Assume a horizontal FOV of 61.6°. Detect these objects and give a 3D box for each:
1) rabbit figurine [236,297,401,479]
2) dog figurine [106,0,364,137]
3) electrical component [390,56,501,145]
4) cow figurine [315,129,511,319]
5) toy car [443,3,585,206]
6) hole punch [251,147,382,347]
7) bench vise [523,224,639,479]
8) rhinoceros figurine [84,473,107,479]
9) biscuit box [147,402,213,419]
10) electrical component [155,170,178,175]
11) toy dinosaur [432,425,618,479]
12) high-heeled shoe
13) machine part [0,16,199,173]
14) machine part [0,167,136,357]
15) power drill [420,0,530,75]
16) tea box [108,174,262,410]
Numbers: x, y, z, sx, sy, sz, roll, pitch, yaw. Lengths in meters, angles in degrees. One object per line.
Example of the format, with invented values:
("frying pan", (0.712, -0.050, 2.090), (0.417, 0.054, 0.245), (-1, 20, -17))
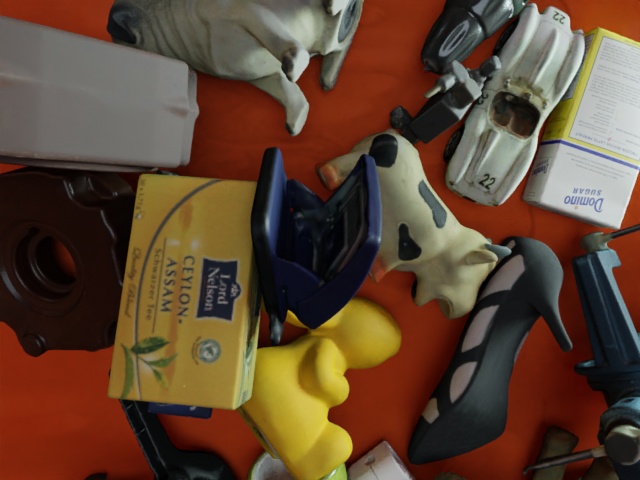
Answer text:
("rabbit figurine", (-0.006, 0.110, 0.511), (0.173, 0.122, 0.162), (-32, 91, -18))
("dog figurine", (-0.072, -0.205, 0.481), (0.191, 0.121, 0.172), (27, 57, 10))
("electrical component", (0.110, -0.129, 0.499), (0.045, 0.102, 0.078), (42, 64, -10))
("cow figurine", (0.091, -0.013, 0.513), (0.127, 0.085, 0.194), (-28, 96, 4))
("toy car", (0.188, -0.130, 0.522), (0.073, 0.056, 0.201), (26, 92, -7))
("hole punch", (-0.001, -0.001, 0.423), (0.092, 0.142, 0.115), (-1, 133, -1))
("bench vise", (0.283, 0.108, 0.500), (0.223, 0.129, 0.240), (-3, 75, -38))
("rhinoceros figurine", (-0.226, 0.293, 0.512), (0.190, 0.073, 0.112), (-9, 94, -4))
("biscuit box", (-0.115, 0.061, 0.509), (0.063, 0.059, 0.202), (9, 94, -6))
("electrical component", (-0.149, -0.018, 0.497), (0.021, 0.063, 0.094), (12, 95, -6))
("toy dinosaur", (0.167, 0.318, 0.497), (0.471, 0.105, 0.198), (-13, 104, -24))
("high-heeled shoe", (0.153, 0.111, 0.548), (0.086, 0.145, 0.248), (26, 121, -25))
("machine part", (-0.212, -0.103, 0.400), (0.201, 0.201, 0.087), (14, 103, 38))
("machine part", (-0.226, 0.017, 0.466), (0.180, 0.056, 0.179), (4, 107, 14))
("power drill", (0.129, -0.298, 0.492), (0.232, 0.086, 0.207), (-42, 93, -2))
("tea box", (-0.097, 0.039, 0.423), (0.098, 0.068, 0.169), (3, 80, 5))
